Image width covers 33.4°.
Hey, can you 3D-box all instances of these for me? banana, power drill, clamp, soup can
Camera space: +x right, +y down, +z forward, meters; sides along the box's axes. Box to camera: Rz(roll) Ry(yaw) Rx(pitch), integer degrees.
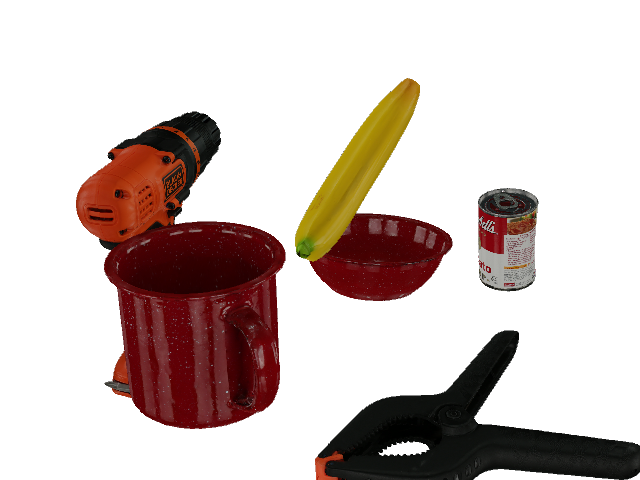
[{"bbox_3d":[0.029,-0.052,0.909,0.037,0.197,0.070,36,-24,-11],"label":"banana"},{"bbox_3d":[-0.116,0.009,0.794,0.057,0.188,0.184,4,24,18],"label":"power drill"},{"bbox_3d":[0.091,0.127,0.737,0.209,0.036,0.165,-10,29,-13],"label":"clamp"},{"bbox_3d":[0.218,-0.001,1.241,0.068,0.102,0.068,-4,29,2],"label":"soup can"}]

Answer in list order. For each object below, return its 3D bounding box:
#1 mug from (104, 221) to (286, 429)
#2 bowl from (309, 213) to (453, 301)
[{"bbox_3d":[-0.056,0.049,0.554,0.093,0.081,0.117,-18,29,-33],"label":"mug"},{"bbox_3d":[0.055,0.021,1.105,0.162,0.055,0.162,1,18,-1],"label":"bowl"}]
